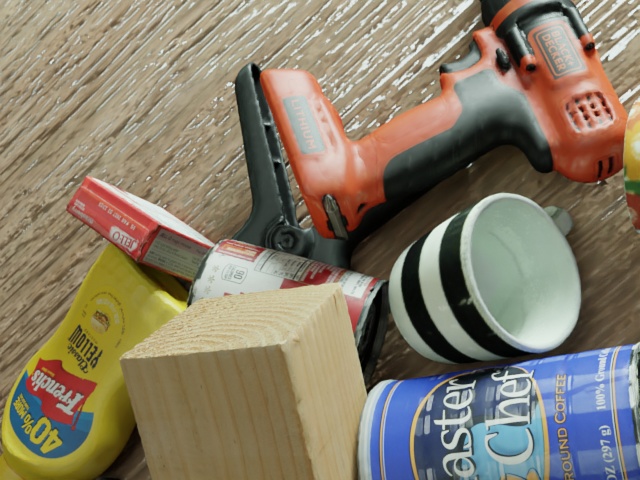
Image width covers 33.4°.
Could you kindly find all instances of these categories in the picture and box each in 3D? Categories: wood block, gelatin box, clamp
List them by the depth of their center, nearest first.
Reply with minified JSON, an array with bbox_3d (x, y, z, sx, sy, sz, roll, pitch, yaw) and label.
[{"bbox_3d":[-0.020,0.137,0.553,0.090,0.090,0.206,-8,103,23],"label":"wood block"},{"bbox_3d":[-0.004,0.001,0.667,0.165,0.036,0.210,14,87,24],"label":"clamp"},{"bbox_3d":[-0.110,-0.003,0.695,0.073,0.089,0.030,32,92,31],"label":"gelatin box"}]

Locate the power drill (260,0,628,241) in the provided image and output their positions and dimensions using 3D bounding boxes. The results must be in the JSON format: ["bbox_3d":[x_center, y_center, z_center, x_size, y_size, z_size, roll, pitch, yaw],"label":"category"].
[{"bbox_3d":[0.064,-0.091,0.616,0.187,0.057,0.184,-21,59,3],"label":"power drill"}]

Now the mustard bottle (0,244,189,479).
[{"bbox_3d":[-0.159,0.103,0.712,0.096,0.058,0.192,40,98,35],"label":"mustard bottle"}]

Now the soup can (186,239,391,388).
[{"bbox_3d":[-0.017,0.043,0.612,0.102,0.068,0.068,15,84,16],"label":"soup can"}]

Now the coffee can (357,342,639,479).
[{"bbox_3d":[0.103,0.113,0.540,0.140,0.102,0.103,-13,71,25],"label":"coffee can"}]
